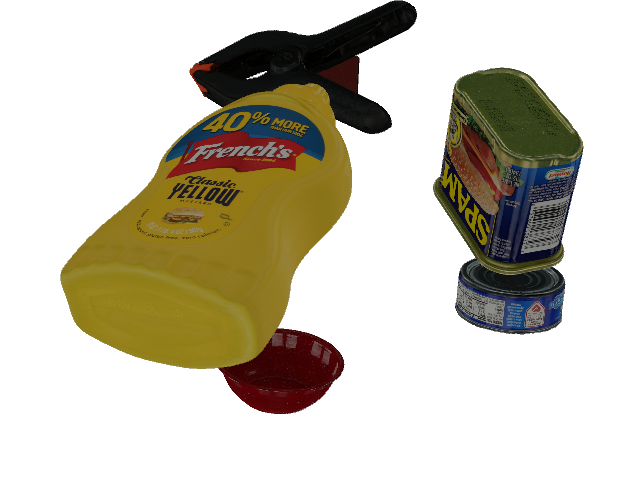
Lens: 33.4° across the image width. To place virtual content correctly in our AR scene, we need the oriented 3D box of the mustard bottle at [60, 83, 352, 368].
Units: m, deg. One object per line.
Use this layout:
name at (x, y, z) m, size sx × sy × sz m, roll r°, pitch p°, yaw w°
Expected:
mustard bottle at (-0.037, -0.022, 0.522) m, size 0.096 × 0.058 × 0.191 m, roll 7°, pitch 39°, yaw 22°

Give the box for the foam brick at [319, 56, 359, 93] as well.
foam brick at (-0.001, -0.165, 1.094) m, size 0.078 × 0.051 × 0.053 m, roll 2°, pitch 11°, yaw -5°

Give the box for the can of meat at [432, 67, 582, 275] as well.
can of meat at (0.113, -0.044, 0.650) m, size 0.057 × 0.084 × 0.102 m, roll -10°, pitch 42°, yaw -15°

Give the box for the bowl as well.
bowl at (-0.052, 0.169, 1.332) m, size 0.162 × 0.055 × 0.162 m, roll 4°, pitch 22°, yaw -2°

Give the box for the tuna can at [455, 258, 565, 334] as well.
tuna can at (0.152, 0.042, 0.857) m, size 0.086 × 0.034 × 0.086 m, roll 2°, pitch 21°, yaw -1°

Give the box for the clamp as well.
clamp at (-0.010, -0.131, 0.785) m, size 0.172 × 0.120 × 0.039 m, roll 9°, pitch -39°, yaw 25°
